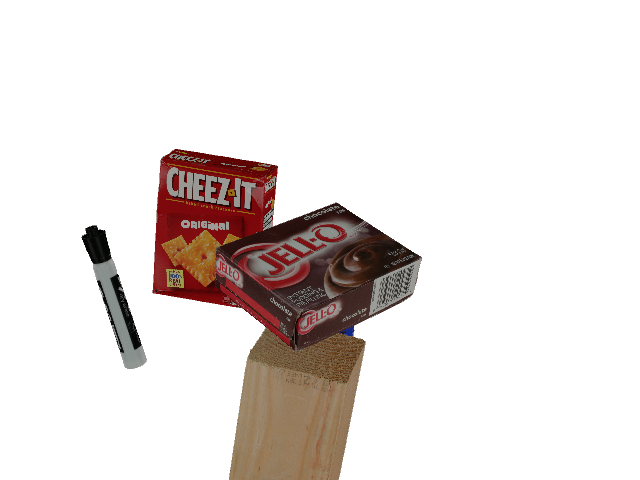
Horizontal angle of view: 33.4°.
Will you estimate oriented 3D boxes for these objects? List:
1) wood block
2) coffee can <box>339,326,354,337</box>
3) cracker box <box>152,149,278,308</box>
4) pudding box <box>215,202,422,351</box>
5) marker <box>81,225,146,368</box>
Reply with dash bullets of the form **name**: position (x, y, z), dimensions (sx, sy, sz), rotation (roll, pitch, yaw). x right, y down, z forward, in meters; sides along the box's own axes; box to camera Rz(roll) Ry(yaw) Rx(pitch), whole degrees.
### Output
- **wood block**: position (-0.027, 0.187, 0.958), dimensions (0.090, 0.206, 0.090), rotation (13, 22, 8)
- **coffee can**: position (-0.003, 0.153, 1.492), dimensions (0.103, 0.140, 0.103), rotation (0, 17, 0)
- **cracker box**: position (-0.158, -0.014, 1.582), dimensions (0.164, 0.214, 0.072), rotation (10, 20, 10)
- **pudding box**: position (-0.002, 0.022, 0.728), dimensions (0.113, 0.039, 0.090), rotation (-20, 41, -37)
- **marker**: position (-0.164, 0.045, 0.850), dimensions (0.020, 0.121, 0.020), rotation (-13, 18, 4)
